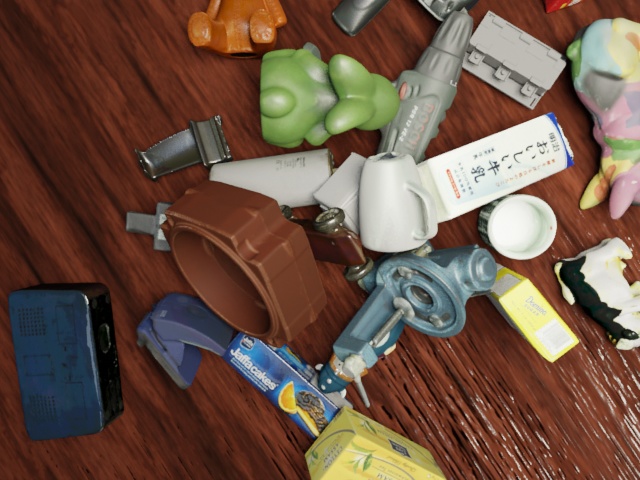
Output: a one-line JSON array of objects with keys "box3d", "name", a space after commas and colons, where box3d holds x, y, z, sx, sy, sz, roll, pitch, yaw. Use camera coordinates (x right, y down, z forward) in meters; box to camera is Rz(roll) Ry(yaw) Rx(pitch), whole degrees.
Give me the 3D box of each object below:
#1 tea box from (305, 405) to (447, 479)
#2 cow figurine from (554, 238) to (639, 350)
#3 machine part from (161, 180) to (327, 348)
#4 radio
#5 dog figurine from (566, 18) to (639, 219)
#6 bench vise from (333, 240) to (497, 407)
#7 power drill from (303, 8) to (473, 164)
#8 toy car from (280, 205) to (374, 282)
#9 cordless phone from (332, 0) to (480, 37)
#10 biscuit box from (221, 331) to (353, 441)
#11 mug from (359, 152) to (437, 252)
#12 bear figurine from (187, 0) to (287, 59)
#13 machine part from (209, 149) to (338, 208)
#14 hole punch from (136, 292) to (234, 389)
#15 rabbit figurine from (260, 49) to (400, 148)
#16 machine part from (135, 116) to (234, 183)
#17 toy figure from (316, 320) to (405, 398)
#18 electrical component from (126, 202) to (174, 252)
[{"box3d": [0.076, 0.313, 0.738, 0.169, 0.068, 0.098, 32, 99, -22], "name": "tea box"}, {"box3d": [0.389, 0.087, 0.712, 0.098, 0.068, 0.167, -28, 87, 14], "name": "cow figurine"}, {"box3d": [-0.101, 0.033, 0.694, 0.202, 0.087, 0.200, 17, 138, 36], "name": "machine part"}, {"box3d": [-0.383, 0.180, 0.819, 0.131, 0.073, 0.229, -6, 95, 7], "name": "radio"}, {"box3d": [0.373, -0.141, 0.675, 0.191, 0.108, 0.219, 17, 100, -10], "name": "dog figurine"}, {"box3d": [0.089, 0.074, 0.662, 0.240, 0.224, 0.128, -44, 120, -32], "name": "bench vise"}, {"box3d": [0.075, -0.206, 0.721, 0.207, 0.086, 0.231, 13, 108, 2], "name": "power drill"}, {"box3d": [-0.001, -0.002, 0.678, 0.053, 0.202, 0.089, -37, 110, -23], "name": "toy car"}, {"box3d": [0.116, -0.328, 0.724, 0.184, 0.089, 0.146, -42, 90, 20], "name": "cordless phone"}, {"box3d": [-0.047, 0.204, 0.781, 0.203, 0.059, 0.063, 41, 98, 3], "name": "biscuit box"}, {"box3d": [0.090, -0.046, 0.629, 0.081, 0.110, 0.107, -19, 111, -25], "name": "mug"}, {"box3d": [-0.105, -0.349, 0.719, 0.120, 0.132, 0.195, 3, 100, 5], "name": "bear figurine"}, {"box3d": [-0.063, -0.080, 0.754, 0.243, 0.079, 0.079, -6, 93, 9], "name": "machine part"}, {"box3d": [-0.186, 0.127, 0.763, 0.092, 0.142, 0.115, -36, 103, 10], "name": "hole punch"}, {"box3d": [0.015, -0.173, 0.635, 0.170, 0.159, 0.121, -1, 98, -5], "name": "rabbit figurine"}, {"box3d": [-0.200, -0.127, 0.789, 0.139, 0.039, 0.084, -17, 92, 7], "name": "machine part"}, {"box3d": [0.054, 0.152, 0.749, 0.154, 0.057, 0.064, -45, 50, -12], "name": "toy figure"}, {"box3d": [-0.221, -0.018, 0.794, 0.119, 0.048, 0.074, 4, 94, 8], "name": "electrical component"}]
